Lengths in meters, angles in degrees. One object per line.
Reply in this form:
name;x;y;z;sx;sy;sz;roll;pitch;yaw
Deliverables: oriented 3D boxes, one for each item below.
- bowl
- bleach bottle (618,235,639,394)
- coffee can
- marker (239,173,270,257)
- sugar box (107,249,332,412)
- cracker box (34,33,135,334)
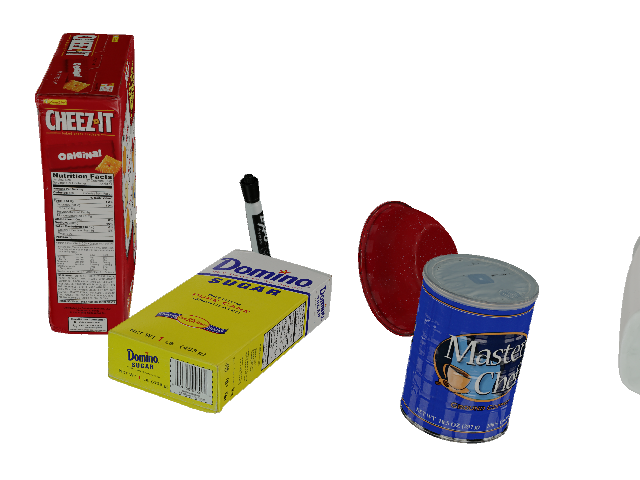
bowl;0.115;0.030;1.241;0.055;0.162;0.161;-9;-6;40
bleach bottle;0.270;0.037;0.760;0.103;0.068;0.250;9;21;17
coffee can;0.133;0.096;0.965;0.103;0.140;0.103;7;22;-3
marker;-0.066;-0.014;1.110;0.020;0.121;0.020;-6;31;3
sugar box;-0.070;0.061;0.802;0.093;0.048;0.176;15;28;22
cracker box;-0.196;-0.051;0.912;0.072;0.214;0.164;0;27;-6
